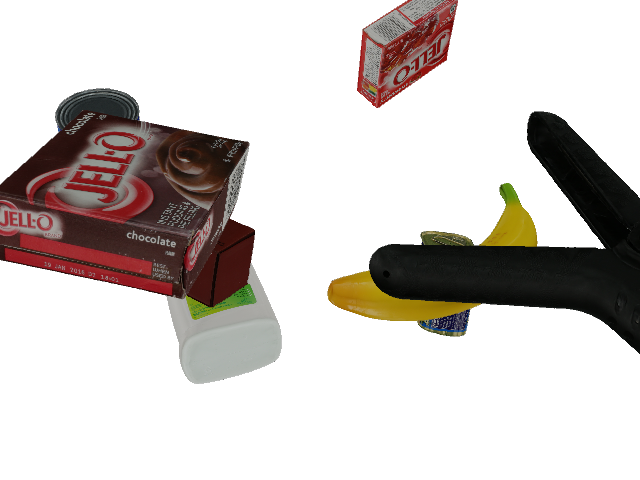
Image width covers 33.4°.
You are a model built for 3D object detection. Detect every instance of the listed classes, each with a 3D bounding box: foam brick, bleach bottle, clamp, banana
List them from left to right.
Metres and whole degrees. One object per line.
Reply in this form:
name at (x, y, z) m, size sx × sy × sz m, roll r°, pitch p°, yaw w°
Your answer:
foam brick at (-0.099, 0.008, 0.839) m, size 0.078 × 0.051 × 0.052 m, roll 25°, pitch 33°, yaw 23°
bleach bottle at (-0.122, 0.035, 1.094) m, size 0.102 × 0.068 × 0.251 m, roll -13°, pitch 38°, yaw -15°
banana at (0.094, 0.019, 0.746) m, size 0.197 × 0.037 × 0.070 m, roll -27°, pitch 49°, yaw -37°
clamp at (0.138, 0.016, 0.489) m, size 0.210 × 0.036 × 0.164 m, roll 32°, pitch 49°, yaw 32°

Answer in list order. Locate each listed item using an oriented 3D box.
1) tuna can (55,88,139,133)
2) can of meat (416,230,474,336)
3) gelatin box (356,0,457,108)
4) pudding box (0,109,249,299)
tuna can at (-0.230, -0.120, 1.108) m, size 0.086 × 0.034 × 0.086 m, roll 1°, pitch 43°, yaw -1°
can of meat at (0.132, 0.045, 1.143) m, size 0.057 × 0.084 × 0.102 m, roll 7°, pitch 18°, yaw -4°
gelatin box at (0.073, -0.163, 0.894) m, size 0.089 × 0.030 × 0.073 m, roll -36°, pitch -26°, yaw -24°
pudding box at (-0.090, -0.021, 0.503) m, size 0.090 × 0.039 × 0.113 m, roll 12°, pitch 25°, yaw 4°
